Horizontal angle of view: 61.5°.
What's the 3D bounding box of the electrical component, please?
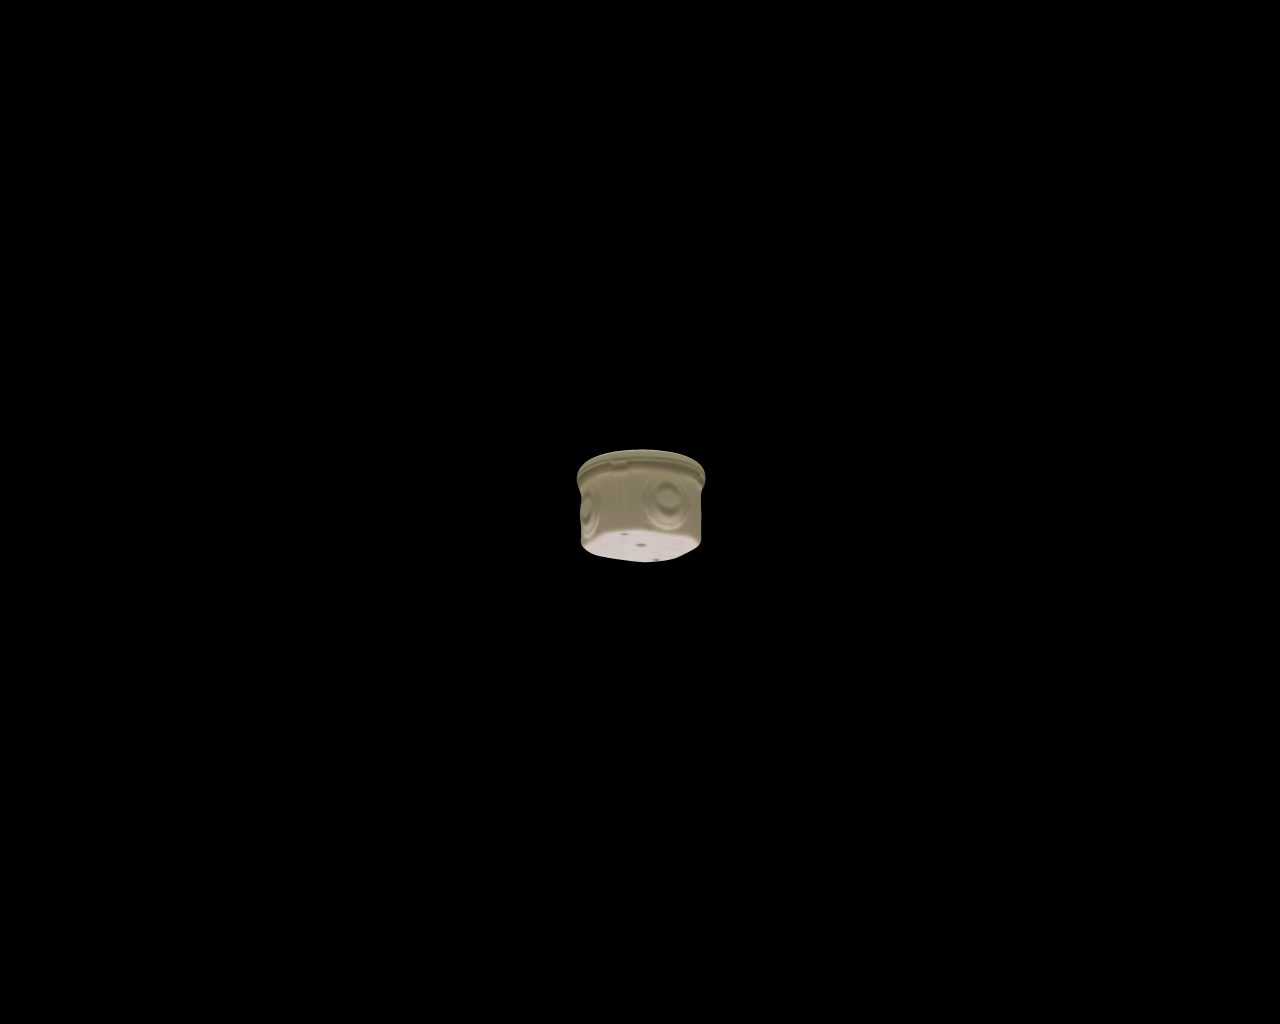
[{"bbox_3d":[0.001,-0.003,0.650,0.080,0.051,0.080,0,-18,0],"label":"electrical component"}]
